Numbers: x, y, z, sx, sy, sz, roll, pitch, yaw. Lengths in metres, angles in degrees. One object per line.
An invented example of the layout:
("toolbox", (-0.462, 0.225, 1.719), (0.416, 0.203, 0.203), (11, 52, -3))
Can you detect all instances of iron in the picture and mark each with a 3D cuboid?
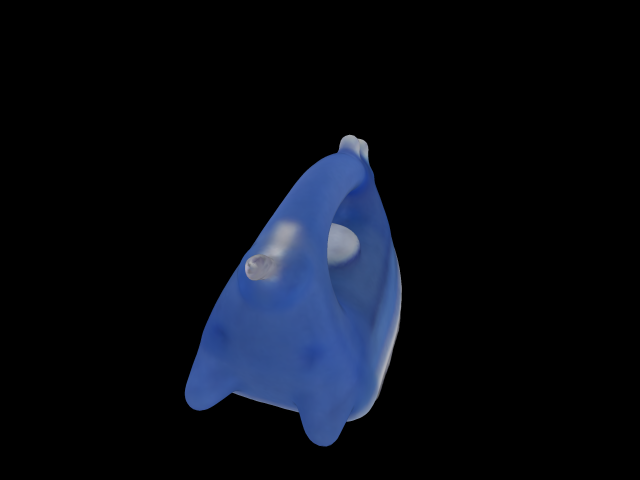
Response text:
("iron", (0.004, 0.001, 0.400), (0.118, 0.141, 0.258), (11, 39, 14))
